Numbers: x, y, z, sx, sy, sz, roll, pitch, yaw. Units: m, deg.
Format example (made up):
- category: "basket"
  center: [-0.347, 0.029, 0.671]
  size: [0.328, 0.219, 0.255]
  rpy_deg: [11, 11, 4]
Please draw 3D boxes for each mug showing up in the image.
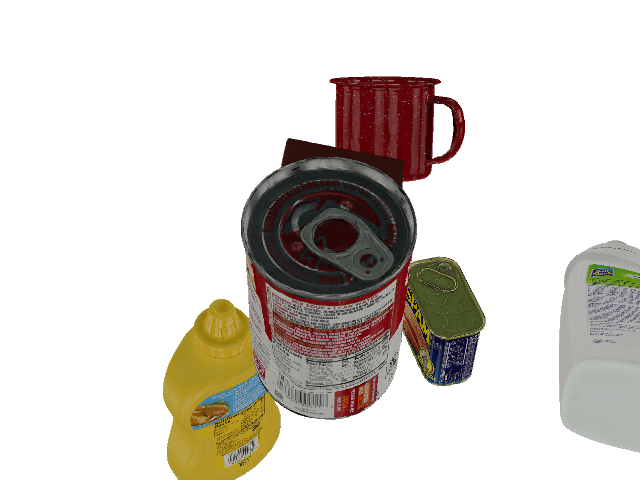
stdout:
- category: "mug"
  center: [0.065, -0.093, 0.890]
  size: [0.117, 0.081, 0.093]
  rpy_deg: [6, 13, 24]

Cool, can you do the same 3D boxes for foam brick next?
- category: "foam brick"
  center: [0.009, -0.025, 0.680]
  size: [0.078, 0.053, 0.051]
  rpy_deg: [10, -29, -3]

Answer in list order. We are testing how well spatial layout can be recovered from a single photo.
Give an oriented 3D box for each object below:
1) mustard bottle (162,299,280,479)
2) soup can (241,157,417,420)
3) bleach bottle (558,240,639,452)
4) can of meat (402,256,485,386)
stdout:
- category: "mustard bottle"
  center: [-0.075, 0.112, 0.820]
  size: [0.096, 0.192, 0.058]
  rpy_deg: [-26, 54, -25]
- category: "soup can"
  center: [0.003, 0.024, 0.449]
  size: [0.068, 0.068, 0.102]
  rpy_deg: [0, -37, 0]
- category: "bleach bottle"
  center: [0.233, 0.062, 0.802]
  size: [0.102, 0.068, 0.250]
  rpy_deg: [11, 25, 10]
- category: "can of meat"
  center: [0.119, 0.082, 1.060]
  size: [0.057, 0.102, 0.084]
  rpy_deg: [-11, -43, -12]
